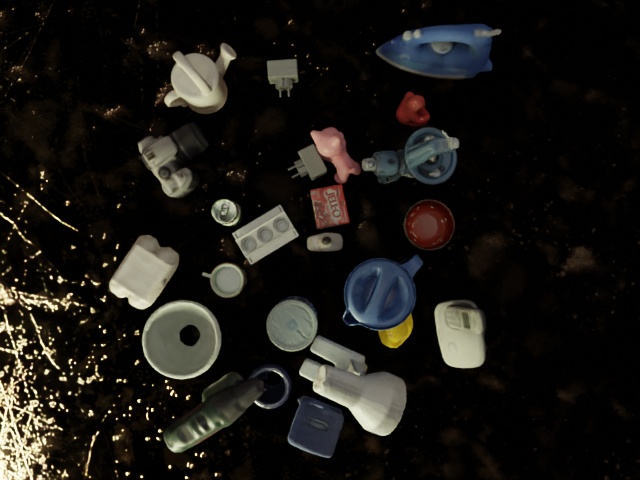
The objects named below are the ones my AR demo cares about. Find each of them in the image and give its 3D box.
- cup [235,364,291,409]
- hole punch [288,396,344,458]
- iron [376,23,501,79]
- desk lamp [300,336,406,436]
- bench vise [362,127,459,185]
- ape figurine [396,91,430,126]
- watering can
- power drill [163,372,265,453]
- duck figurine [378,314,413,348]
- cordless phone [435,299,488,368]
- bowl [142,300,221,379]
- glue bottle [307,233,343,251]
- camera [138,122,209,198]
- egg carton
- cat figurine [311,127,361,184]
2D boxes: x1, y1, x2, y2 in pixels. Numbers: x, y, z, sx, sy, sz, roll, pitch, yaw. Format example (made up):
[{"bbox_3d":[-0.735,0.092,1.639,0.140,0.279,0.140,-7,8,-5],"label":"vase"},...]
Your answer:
[{"bbox_3d":[-0.118,0.305,1.228,0.117,0.095,0.092,2,88,0],"label":"cup"},{"bbox_3d":[-0.009,0.398,1.228,0.108,0.091,0.101,20,88,0],"label":"hole punch"},{"bbox_3d":[0.255,-0.426,1.236,0.258,0.141,0.119,0,88,-1],"label":"iron"},{"bbox_3d":[0.062,0.296,1.171,0.203,0.213,0.118,24,88,1],"label":"desk lamp"},{"bbox_3d":[0.200,-0.162,1.186,0.207,0.219,0.121,-26,88,-1],"label":"bench vise"},{"bbox_3d":[0.206,-0.291,1.255,0.076,0.092,0.078,-15,88,-1],"label":"ape figurine"},{"bbox_3d":[-0.254,-0.345,1.200,0.101,0.194,0.173,30,88,1],"label":"watering can"},{"bbox_3d":[-0.203,0.336,1.169,0.229,0.208,0.075,-36,88,-2],"label":"power drill"},{"bbox_3d":[0.167,0.186,1.240,0.077,0.086,0.105,15,88,0],"label":"duck figurine"},{"bbox_3d":[0.306,0.199,1.192,0.094,0.185,0.148,-12,88,-1],"label":"cordless phone"},{"bbox_3d":[-0.291,0.212,1.239,0.167,0.074,0.167,0,88,-1],"label":"bowl"},{"bbox_3d":[0.011,0.004,1.201,0.078,0.173,0.037,-4,88,0],"label":"glue bottle"},{"bbox_3d":[-0.305,-0.184,1.241,0.137,0.101,0.143,-34,88,-2],"label":"camera"},{"bbox_3d":[-0.380,0.070,1.246,0.107,0.069,0.150,32,88,1],"label":"egg carton"},{"bbox_3d":[0.036,-0.190,1.236,0.067,0.117,0.128,-36,88,-2],"label":"cat figurine"}]
